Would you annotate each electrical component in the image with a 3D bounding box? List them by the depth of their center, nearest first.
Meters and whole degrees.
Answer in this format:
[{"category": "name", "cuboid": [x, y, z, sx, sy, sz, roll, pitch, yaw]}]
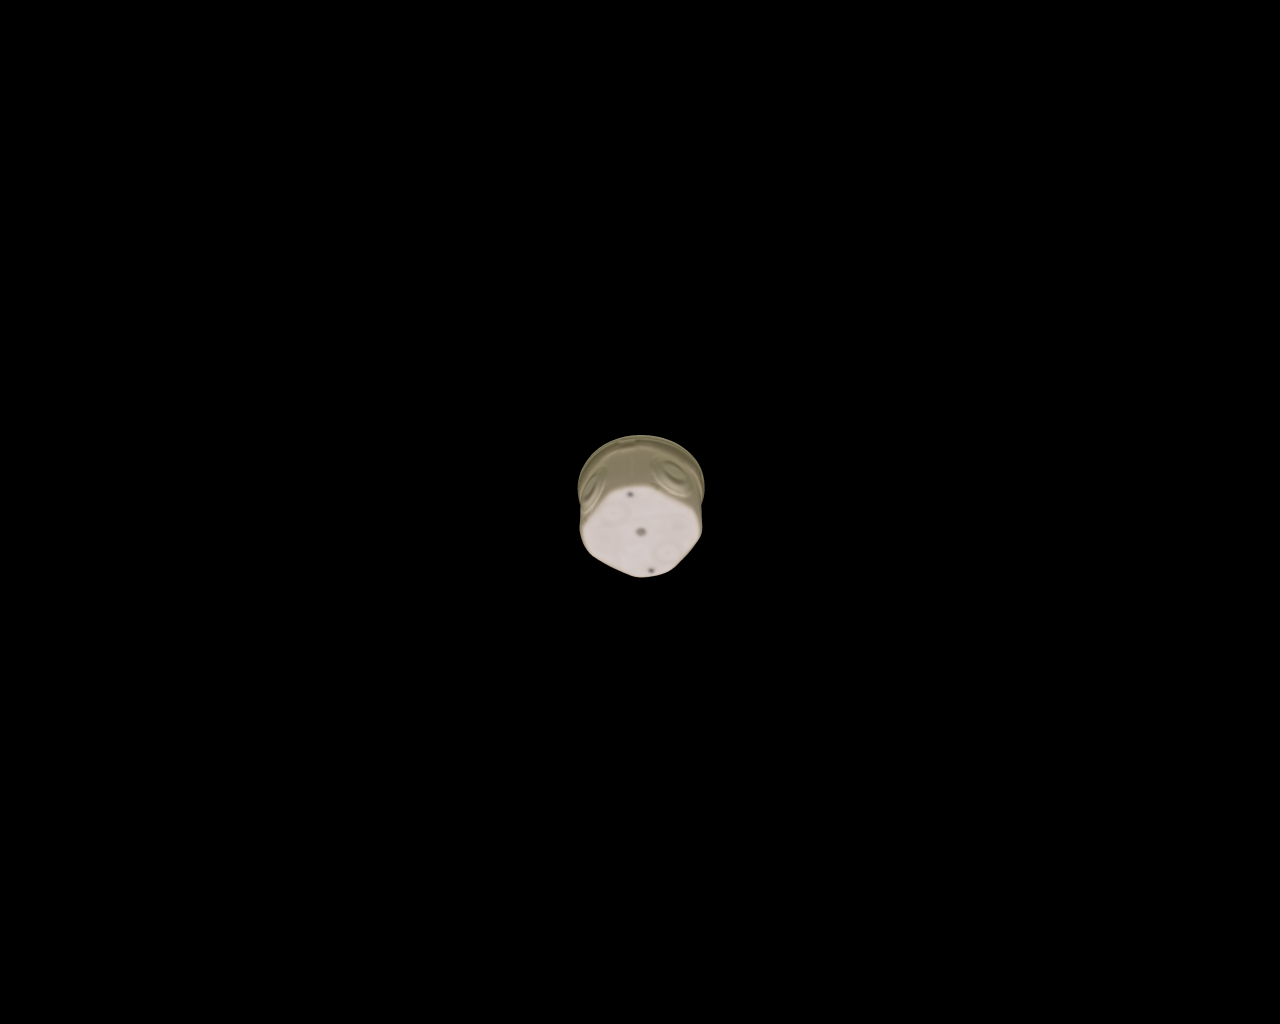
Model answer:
[{"category": "electrical component", "cuboid": [0.001, -0.003, 0.650, 0.080, 0.080, 0.051, 0, 38, 0]}]
